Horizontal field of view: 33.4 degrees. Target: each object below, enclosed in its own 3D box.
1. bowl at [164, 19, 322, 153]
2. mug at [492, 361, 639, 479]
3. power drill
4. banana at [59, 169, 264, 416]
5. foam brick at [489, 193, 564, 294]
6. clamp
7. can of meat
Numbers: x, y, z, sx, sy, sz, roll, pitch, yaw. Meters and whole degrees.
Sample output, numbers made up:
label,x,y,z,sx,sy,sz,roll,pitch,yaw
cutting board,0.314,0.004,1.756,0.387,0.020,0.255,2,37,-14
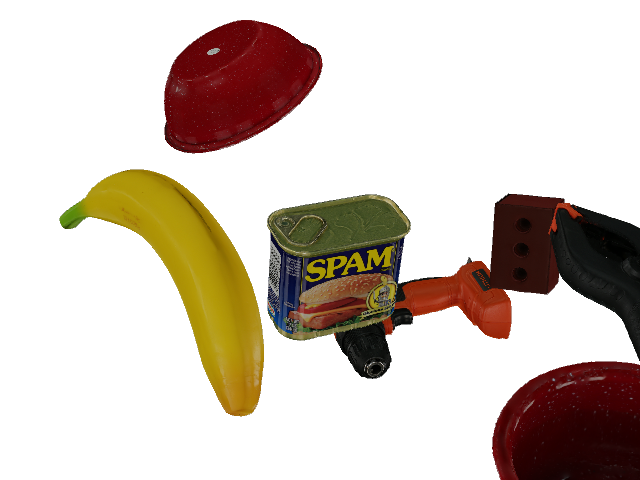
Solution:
label,x,y,z,sx,sy,sz,roll,pitch,yaw
bowl,-0.082,-0.150,0.962,0.162,0.055,0.162,-20,35,15
mug,0.117,0.105,0.379,0.117,0.081,0.093,5,37,8
power drill,0.103,0.079,1.137,0.187,0.057,0.184,-5,28,-10
banana,-0.078,0.012,0.590,0.037,0.070,0.198,6,27,-45
foam brick,0.180,0.002,0.928,0.053,0.078,0.051,6,16,22
clamp,0.228,0.031,0.726,0.120,0.039,0.172,-6,44,-28
can of meat,0.011,0.021,0.791,0.102,0.084,0.057,-10,38,-20
